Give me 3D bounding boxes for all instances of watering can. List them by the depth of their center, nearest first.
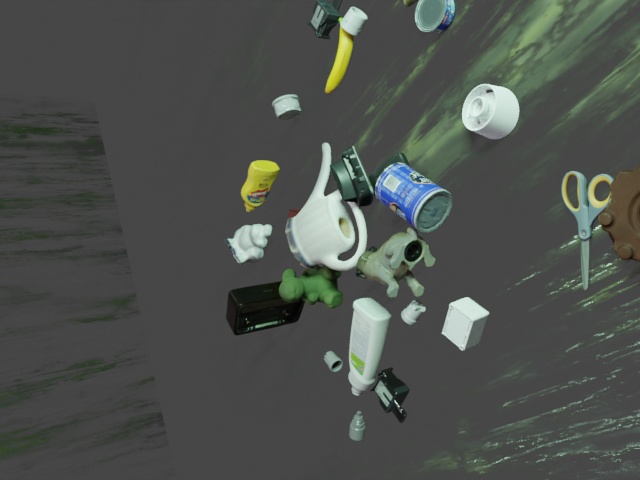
[{"bbox_3d":[0.004,-0.069,1.374,0.222,0.103,0.353,-29,66,26],"label":"watering can"}]

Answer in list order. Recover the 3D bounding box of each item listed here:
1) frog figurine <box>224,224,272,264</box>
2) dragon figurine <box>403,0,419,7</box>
[{"bbox_3d":[-0.221,-0.001,1.733,0.159,0.121,0.140,-36,48,9],"label":"frog figurine"},{"bbox_3d":[0.252,-0.676,1.042,0.245,0.123,0.401,48,133,18],"label":"dragon figurine"}]
